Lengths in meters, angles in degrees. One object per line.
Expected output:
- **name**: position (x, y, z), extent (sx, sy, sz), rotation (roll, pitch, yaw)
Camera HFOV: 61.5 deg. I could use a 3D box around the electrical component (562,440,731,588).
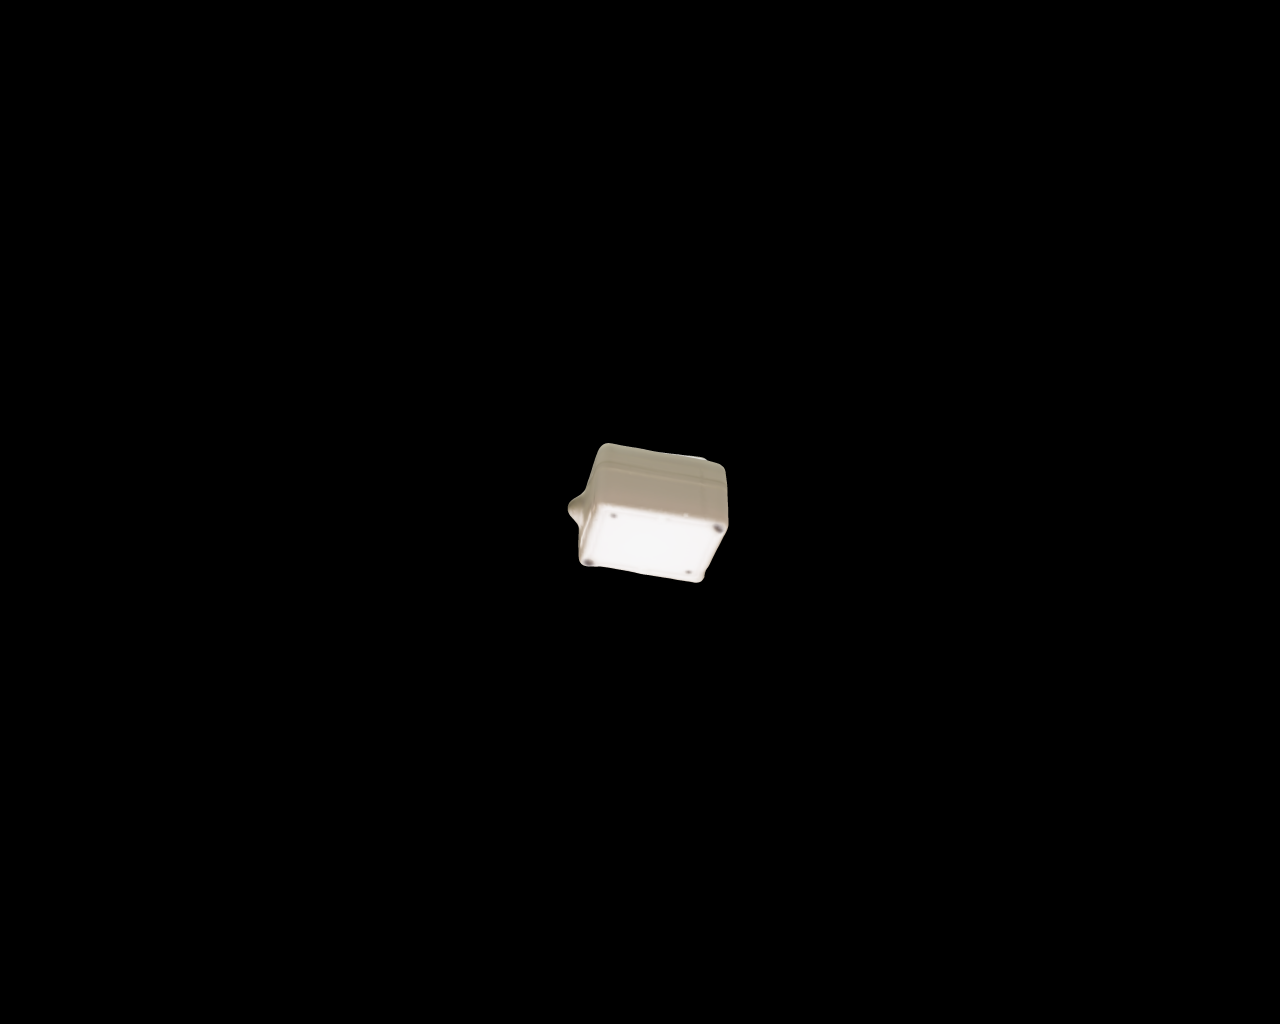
- **electrical component**: position (0.001, -0.003, 0.650), extent (0.096, 0.061, 0.061), rotation (10, -43, -11)
